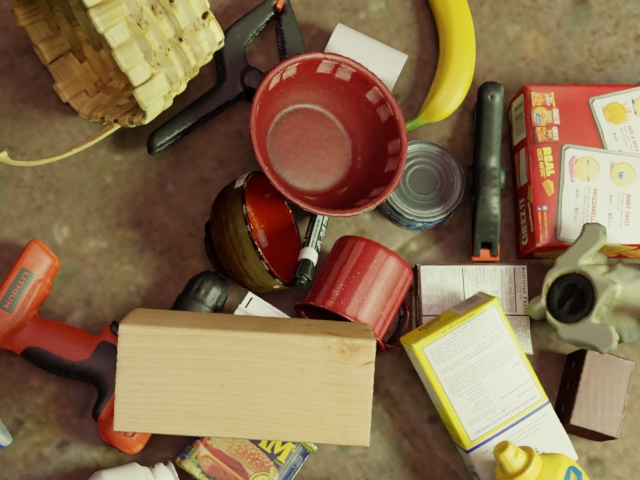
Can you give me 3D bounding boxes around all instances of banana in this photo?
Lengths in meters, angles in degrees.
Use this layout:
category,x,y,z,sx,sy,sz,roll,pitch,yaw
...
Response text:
category,x,y,z,sx,sy,sz,roll,pitch,yaw
banana,0.125,-0.203,1.085,0.069,0.037,0.198,7,76,-6

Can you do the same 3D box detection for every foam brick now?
category,x,y,z,sx,sy,sz,roll,pitch,yaw
foam brick,0.258,0.146,1.009,0.051,0.053,0.078,18,75,-2

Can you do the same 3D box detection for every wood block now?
category,x,y,z,sx,sy,sz,roll,pitch,yaw
wood block,-0.061,0.112,0.892,0.206,0.090,0.091,3,95,-1

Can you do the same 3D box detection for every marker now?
category,x,y,z,sx,sy,sz,roll,pitch,yaw
marker,-0.007,0.001,1.001,0.020,0.020,0.121,18,43,-2

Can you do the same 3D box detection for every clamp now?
category,x,y,z,sx,sy,sz,roll,pitch,yaw
clamp,-0.057,-0.143,1.051,0.164,0.036,0.210,25,72,-9
clamp,0.162,-0.067,1.038,0.039,0.120,0.171,4,98,12

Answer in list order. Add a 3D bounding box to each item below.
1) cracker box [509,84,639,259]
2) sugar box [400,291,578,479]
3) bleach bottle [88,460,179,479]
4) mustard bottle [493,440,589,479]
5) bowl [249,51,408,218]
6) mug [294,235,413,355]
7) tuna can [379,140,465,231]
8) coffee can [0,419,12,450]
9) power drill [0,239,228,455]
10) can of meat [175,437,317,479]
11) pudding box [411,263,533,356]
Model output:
category,x,y,z,sx,sy,sz,roll,pitch,yaw
cracker box,0.299,-0.066,1.055,0.213,0.072,0.164,-1,78,-7
sugar box,0.155,0.146,0.977,0.093,0.048,0.176,-29,102,-9
bleach bottle,-0.241,0.253,0.916,0.250,0.103,0.068,-20,71,-18
mustard bottle,0.213,0.244,0.936,0.191,0.058,0.096,49,49,-18
bowl,0.000,-0.094,1.011,0.161,0.055,0.162,6,76,-22
mug,0.043,0.056,0.996,0.117,0.093,0.081,39,68,-28
tuna can,0.099,-0.054,1.049,0.086,0.034,0.086,1,76,-6
coffee can,-0.351,0.178,0.910,0.140,0.103,0.103,-39,84,-13
power drill,-0.198,0.075,0.974,0.187,0.057,0.184,29,74,2
can of meat,-0.068,0.193,0.961,0.102,0.057,0.084,35,78,3
pudding box,0.145,0.068,1.023,0.113,0.039,0.090,1,78,-7
